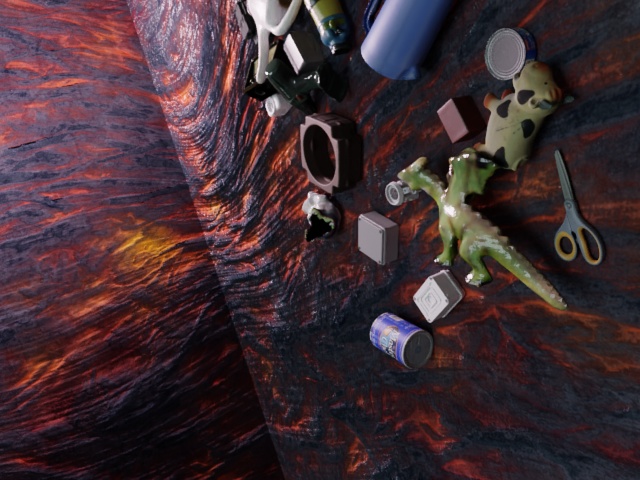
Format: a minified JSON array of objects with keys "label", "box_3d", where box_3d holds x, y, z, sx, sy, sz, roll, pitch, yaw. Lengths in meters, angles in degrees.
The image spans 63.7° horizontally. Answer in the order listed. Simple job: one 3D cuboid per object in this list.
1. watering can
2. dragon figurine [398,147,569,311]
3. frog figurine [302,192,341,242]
[{"label":"watering can","box_3d":[-0.141,-0.635,1.452,0.228,0.104,0.342,51,121,41]},{"label":"dragon figurine","box_3d":[0.294,-0.052,0.970,0.415,0.123,0.238,34,145,51]},{"label":"frog figurine","box_3d":[0.005,-0.080,1.592,0.163,0.122,0.134,-84,-15,-59]}]
